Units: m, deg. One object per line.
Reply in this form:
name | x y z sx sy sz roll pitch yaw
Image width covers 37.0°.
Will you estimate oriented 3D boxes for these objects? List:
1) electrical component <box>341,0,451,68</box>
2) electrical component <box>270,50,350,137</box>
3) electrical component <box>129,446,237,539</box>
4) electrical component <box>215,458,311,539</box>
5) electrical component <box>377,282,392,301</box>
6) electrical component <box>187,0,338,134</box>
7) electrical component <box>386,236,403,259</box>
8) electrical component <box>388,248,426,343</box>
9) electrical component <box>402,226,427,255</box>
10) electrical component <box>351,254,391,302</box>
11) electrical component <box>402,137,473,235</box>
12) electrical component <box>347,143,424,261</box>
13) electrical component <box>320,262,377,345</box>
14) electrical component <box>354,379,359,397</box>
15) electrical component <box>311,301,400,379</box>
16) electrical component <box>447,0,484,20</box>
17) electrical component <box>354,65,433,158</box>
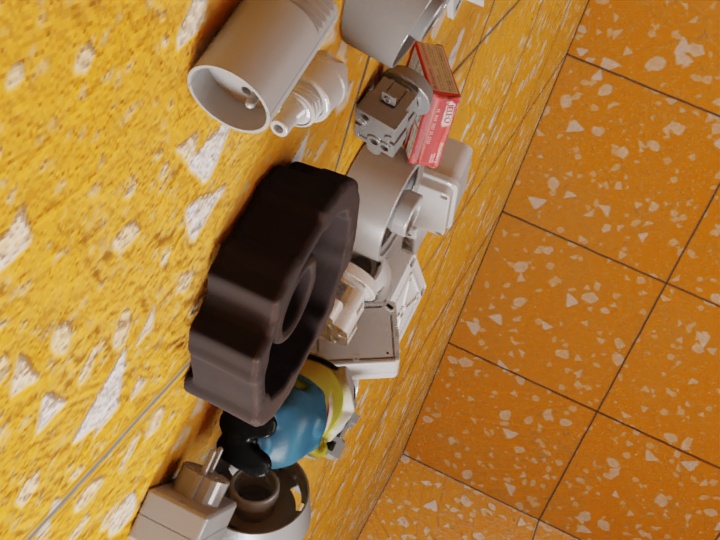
electrical component | 0.026 -0.187 0.714 0.099 0.064 0.099 -55 180 0
electrical component | -0.032 -0.100 0.627 0.061 0.035 0.035 -55 167 -37
electrical component | -0.119 0.163 0.778 0.075 0.047 0.083 -65 171 -1
electrical component | -0.089 0.195 0.889 0.099 0.099 0.064 -56 161 -46
electrical component | 0.004 0.013 1.070 0.055 0.055 0.047 -62 167 -21
electrical component | -0.043 -0.109 0.511 0.081 0.043 0.043 -61 170 -27
electrical component | 0.023 -0.047 1.052 0.043 0.043 0.081 -61 170 -25
electrical component | 0.022 0.036 1.171 0.108 0.056 0.108 -63 161 -15
electrical component | 0.055 -0.067 1.170 0.075 0.047 0.083 -62 171 -17
electrical component | 0.000 0.000 1.015 0.055 0.055 0.047 -64 167 -11
electrical component | 0.064 -0.088 1.071 0.113 0.078 0.057 88 25 -71
electrical component | 0.021 -0.059 0.953 0.108 0.060 0.108 -62 171 -19
electrical component | -0.021 0.026 0.952 0.057 0.058 0.078 -59 170 -18
electrical component | -0.044 0.139 1.167 0.099 0.064 0.099 -50 150 -44
electrical component | -0.012 0.070 1.025 0.061 0.096 0.061 92 -5 -68
electrical component | 0.071 -0.230 0.781 0.081 0.064 0.042 -64 170 -8
electrical component | 0.027 -0.129 0.856 0.055 0.048 0.066 -55 169 -19
